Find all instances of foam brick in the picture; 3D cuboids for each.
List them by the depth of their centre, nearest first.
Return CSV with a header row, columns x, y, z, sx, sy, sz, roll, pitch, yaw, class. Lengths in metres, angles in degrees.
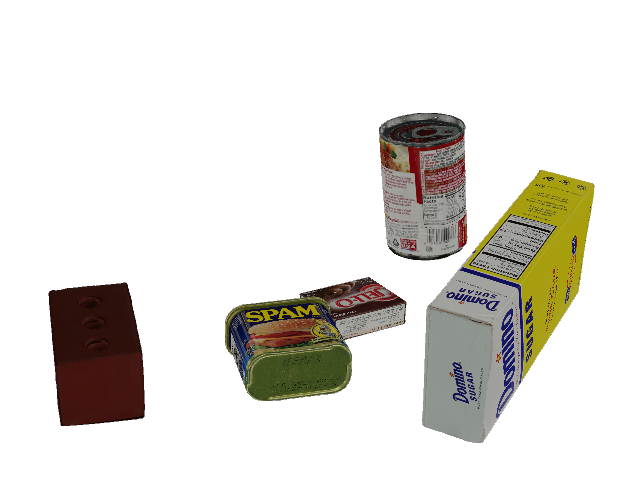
x,y,z,sx,sy,sz,roll,pitch,yaw,class
-0.142,0.071,0.673,0.053,0.051,0.078,-5,33,-16,foam brick

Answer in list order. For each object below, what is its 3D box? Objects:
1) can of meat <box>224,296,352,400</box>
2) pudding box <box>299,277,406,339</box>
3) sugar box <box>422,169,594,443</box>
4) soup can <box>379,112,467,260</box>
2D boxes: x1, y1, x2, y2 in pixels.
x,y,z,sx,sy,sz,roll,pitch,yaw,class
-0.029,0.099,0.968,0.102,0.057,0.084,-5,28,-15,can of meat
0.042,0.089,1.396,0.113,0.039,0.090,-14,25,-27,pudding box
0.120,0.037,0.666,0.048,0.093,0.176,15,37,24,sugar box
0.084,-0.043,0.858,0.068,0.102,0.068,-5,26,2,soup can
